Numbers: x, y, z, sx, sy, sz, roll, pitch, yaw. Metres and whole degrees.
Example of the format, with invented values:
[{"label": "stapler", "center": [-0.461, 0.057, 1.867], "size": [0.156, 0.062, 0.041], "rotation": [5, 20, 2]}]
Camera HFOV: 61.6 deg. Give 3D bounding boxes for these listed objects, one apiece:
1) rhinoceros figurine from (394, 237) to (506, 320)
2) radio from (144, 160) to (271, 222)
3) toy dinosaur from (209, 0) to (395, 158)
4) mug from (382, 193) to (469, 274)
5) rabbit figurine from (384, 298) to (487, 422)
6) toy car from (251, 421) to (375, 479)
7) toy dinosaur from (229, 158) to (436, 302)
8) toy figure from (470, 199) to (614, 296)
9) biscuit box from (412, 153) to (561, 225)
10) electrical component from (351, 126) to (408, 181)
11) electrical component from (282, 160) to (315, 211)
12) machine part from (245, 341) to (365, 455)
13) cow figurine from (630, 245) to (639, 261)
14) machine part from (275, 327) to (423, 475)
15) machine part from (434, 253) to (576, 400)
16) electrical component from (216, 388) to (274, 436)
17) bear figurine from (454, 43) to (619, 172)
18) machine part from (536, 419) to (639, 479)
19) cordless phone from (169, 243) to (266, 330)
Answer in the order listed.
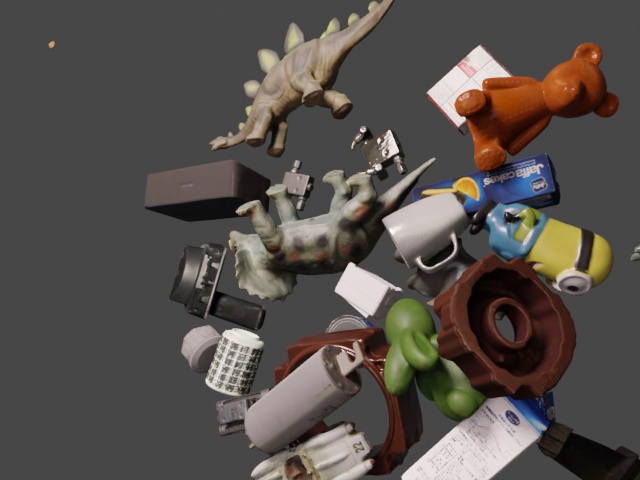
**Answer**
[{"label": "rhinoceros figurine", "center": [0.195, 0.051, 0.787], "size": [0.191, 0.073, 0.112], "rotation": [16, 88, 33]}, {"label": "radio", "center": [-0.215, -0.088, 1.038], "size": [0.230, 0.131, 0.073], "rotation": [-3, 77, 32]}, {"label": "toy dinosaur", "center": [-0.025, -0.307, 0.995], "size": [0.471, 0.105, 0.199], "rotation": [-29, 61, 18]}, {"label": "mug", "center": [0.156, -0.012, 0.747], "size": [0.107, 0.080, 0.110], "rotation": [-32, 46, 5]}, {"label": "rabbit figurine", "center": [0.147, 0.159, 0.728], "size": [0.170, 0.159, 0.121], "rotation": [45, 123, 18]}, {"label": "toy car", "center": [-0.012, 0.318, 0.756], "size": [0.202, 0.056, 0.073], "rotation": [-34, 77, 27]}, {"label": "toy dinosaur", "center": [0.004, -0.006, 0.893], "size": [0.405, 0.131, 0.192], "rotation": [-9, 113, 18]}, {"label": "toy figure", "center": [0.293, 0.003, 0.713], "size": [0.180, 0.082, 0.089], "rotation": [34, 103, 17]}, {"label": "biscuit box", "center": [0.242, -0.065, 0.793], "size": [0.203, 0.059, 0.063], "rotation": [-14, 71, 28]}, {"label": "electrical component", "center": [0.098, -0.147, 0.911], "size": [0.078, 0.045, 0.102], "rotation": [-22, 68, 27]}, {"label": "electrical component", "center": [-0.041, -0.102, 1.000], "size": [0.063, 0.021, 0.094], "rotation": [12, 84, 33]}, {"label": "machine part", "center": [-0.025, 0.223, 0.744], "size": [0.243, 0.079, 0.079], "rotation": [-42, 60, 24]}, {"label": "cow figurine", "center": [0.444, -0.040, 0.649], "size": [0.127, 0.085, 0.195], "rotation": [-5, 78, 25]}, {"label": "machine part", "center": [0.039, 0.240, 0.803], "size": [0.201, 0.087, 0.201], "rotation": [-12, 86, 29]}, {"label": "machine part", "center": [0.227, 0.107, 0.662], "size": [0.056, 0.179, 0.179], "rotation": [128, 133, -59]}, {"label": "electrical component", "center": [-0.101, 0.279, 0.879], "size": [0.115, 0.134, 0.058], "rotation": [-22, 68, 23]}, {"label": "bear figurine", "center": [0.302, -0.184, 0.742], "size": [0.196, 0.132, 0.120], "rotation": [-15, 103, 26]}, {"label": "machine part", "center": [0.324, 0.265, 0.639], "size": [0.139, 0.039, 0.084], "rotation": [34, 106, -9]}, {"label": "cordless phone", "center": [-0.177, 0.087, 1.018], "size": [0.184, 0.088, 0.146], "rotation": [15, 86, 22]}]
